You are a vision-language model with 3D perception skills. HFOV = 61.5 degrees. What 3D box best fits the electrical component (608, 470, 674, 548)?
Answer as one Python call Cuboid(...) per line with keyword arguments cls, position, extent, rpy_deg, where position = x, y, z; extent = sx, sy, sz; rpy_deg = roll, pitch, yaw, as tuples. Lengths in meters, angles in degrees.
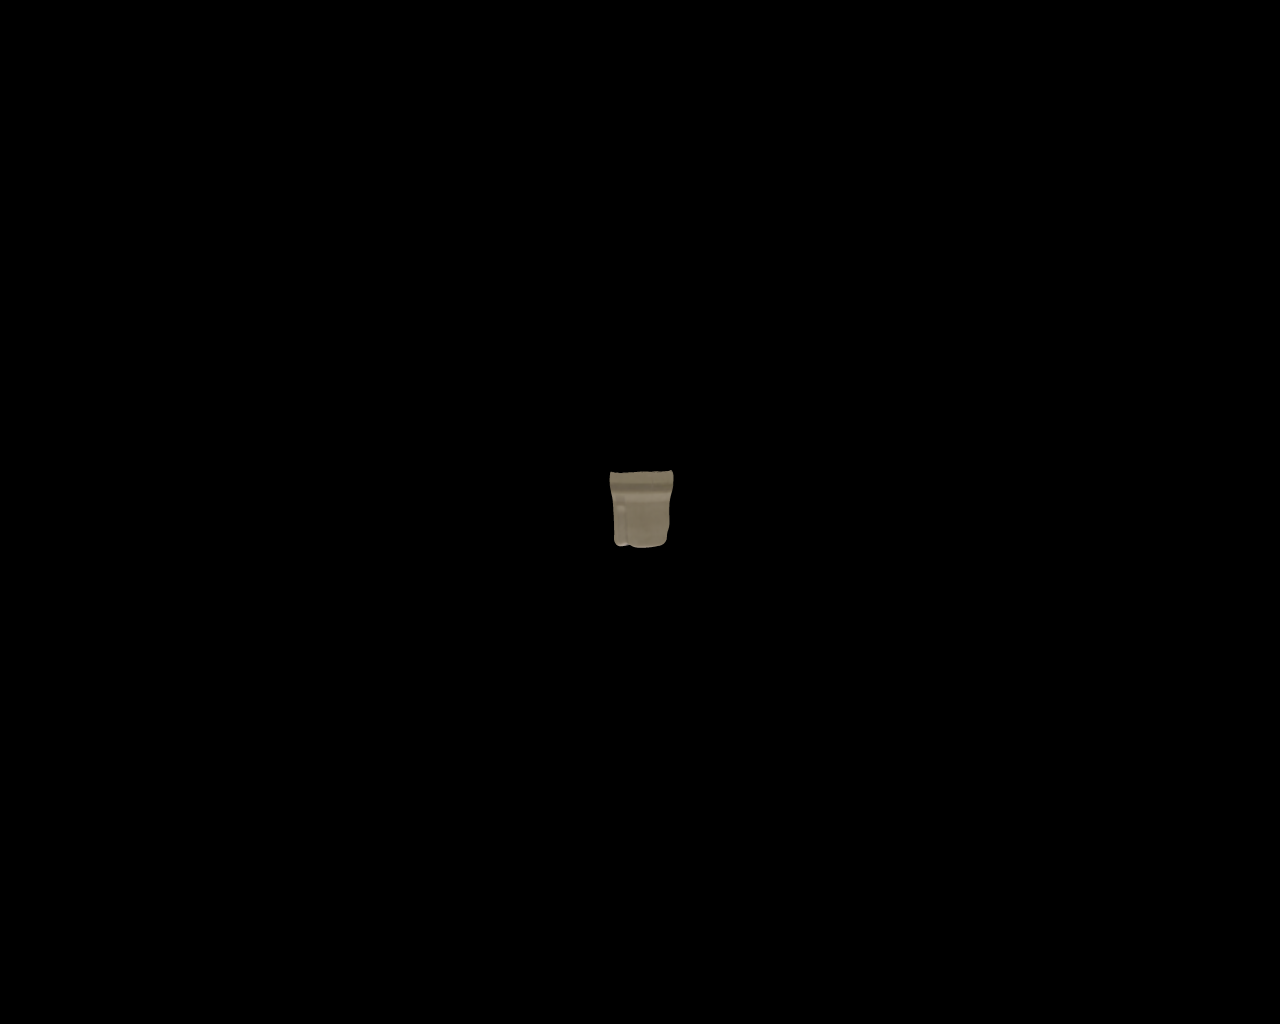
Cuboid(cls="electrical component", position=(0.001, -0.003, 0.650), extent=(0.040, 0.046, 0.040), rpy_deg=(0, 2, 0))
